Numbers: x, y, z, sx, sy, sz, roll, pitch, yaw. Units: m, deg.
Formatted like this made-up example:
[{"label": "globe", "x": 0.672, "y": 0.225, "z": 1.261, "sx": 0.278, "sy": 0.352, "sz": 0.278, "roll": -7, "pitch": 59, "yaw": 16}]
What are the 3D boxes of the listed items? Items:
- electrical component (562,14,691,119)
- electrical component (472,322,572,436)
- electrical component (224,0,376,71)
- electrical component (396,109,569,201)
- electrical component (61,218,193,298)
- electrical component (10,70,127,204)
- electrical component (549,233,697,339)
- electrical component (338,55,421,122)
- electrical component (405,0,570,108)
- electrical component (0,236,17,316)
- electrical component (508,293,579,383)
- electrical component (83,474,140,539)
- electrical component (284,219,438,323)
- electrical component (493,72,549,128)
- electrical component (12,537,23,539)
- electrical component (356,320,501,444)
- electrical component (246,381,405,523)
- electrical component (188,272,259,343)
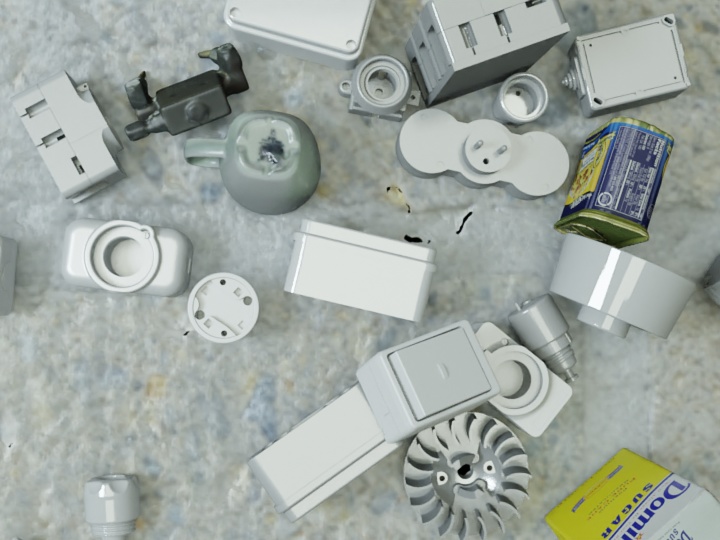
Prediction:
[{"label": "electrical component", "x": 0.212, "y": -0.163, "z": 0.880, "sx": 0.096, "sy": 0.061, "sz": 0.061, "roll": -13, "pitch": 88, "yaw": 4}, {"label": "electrical component", "x": 0.118, "y": 0.087, "z": 0.862, "sx": 0.089, "sy": 0.056, "sz": 0.050, "roll": 39, "pitch": 86, "yaw": -1}, {"label": "electrical component", "x": -0.046, "y": -0.214, "z": 0.864, "sx": 0.113, "sy": 0.057, "sz": 0.078, "roll": 15, "pitch": 87, "yaw": -3}, {"label": "electrical component", "x": 0.100, "y": -0.094, "z": 0.860, "sx": 0.138, "sy": 0.074, "sz": 0.052, "roll": 12, "pitch": 87, "yaw": -3}, {"label": "electrical component", "x": -0.183, "y": -0.009, "z": 0.846, "sx": 0.095, "sy": 0.059, "sz": 0.053, "roll": 7, "pitch": 87, "yaw": -3}, {"label": "electrical component", "x": -0.226, "y": -0.106, "z": 0.852, "sx": 0.056, "sy": 0.050, "sz": 0.089, "roll": -29, "pitch": 89, "yaw": -4}, {"label": "electrical component", "x": 0.201, "y": 0.019, "z": 0.847, "sx": 0.108, "sy": 0.108, "sz": 0.060, "roll": 23, "pitch": 92, "yaw": -2}, {"label": "electrical component", "x": 0.016, "y": -0.146, "z": 0.866, "sx": 0.066, "sy": 0.055, "sz": 0.048, "roll": 10, "pitch": 87, "yaw": -3}, {"label": "electrical component", "x": 0.091, "y": -0.180, "z": 0.825, "sx": 0.089, "sy": 0.150, "sz": 0.061, "roll": -20, "pitch": 90, "yaw": -4}, {"label": "electrical component", "x": -0.321, "y": 0.002, "z": 0.836, "sx": 0.096, "sy": 0.061, "sz": 0.061, "roll": 4, "pitch": 87, "yaw": -3}, {"label": "electrical component", "x": 0.153, "y": 0.056, "z": 0.873, "sx": 0.040, "sy": 0.040, "sz": 0.078, "roll": -31, "pitch": 90, "yaw": -4}, {"label": "electrical component", "x": -0.194, "y": 0.193, "z": 0.844, "sx": 0.043, "sy": 0.043, "sz": 0.062, "roll": -3, "pitch": 89, "yaw": -4}, {"label": "electrical component", "x": 0.000, "y": 0.000, "z": 0.848, "sx": 0.113, "sy": 0.078, "sz": 0.057, "roll": 13, "pitch": 90, "yaw": -3}, {"label": "electrical component", "x": 0.130, "y": -0.137, "z": 0.877, "sx": 0.040, "sy": 0.046, "sz": 0.040, "roll": 0, "pitch": 88, "yaw": -3}, {"label": "electrical component", "x": -0.242, "y": 0.259, "z": 0.828, "sx": 0.047, "sy": 0.083, "sz": 0.076, "roll": -49, "pitch": 129, "yaw": -4}, {"label": "electrical component", "x": 0.057, "y": 0.079, "z": 0.796, "sx": 0.096, "sy": 0.061, "sz": 0.061, "roll": -19, "pitch": 77, "yaw": -25}, {"label": "electrical component", "x": -0.026, "y": 0.139, "z": 0.840, "sx": 0.113, "sy": 0.078, "sz": 0.057, "roll": -35, "pitch": 87, "yaw": -4}, {"label": "electrical component", "x": -0.107, "y": 0.030, "z": 0.855, "sx": 0.055, "sy": 0.047, "sz": 0.055, "roll": 0, "pitch": 87, "yaw": -4}]
